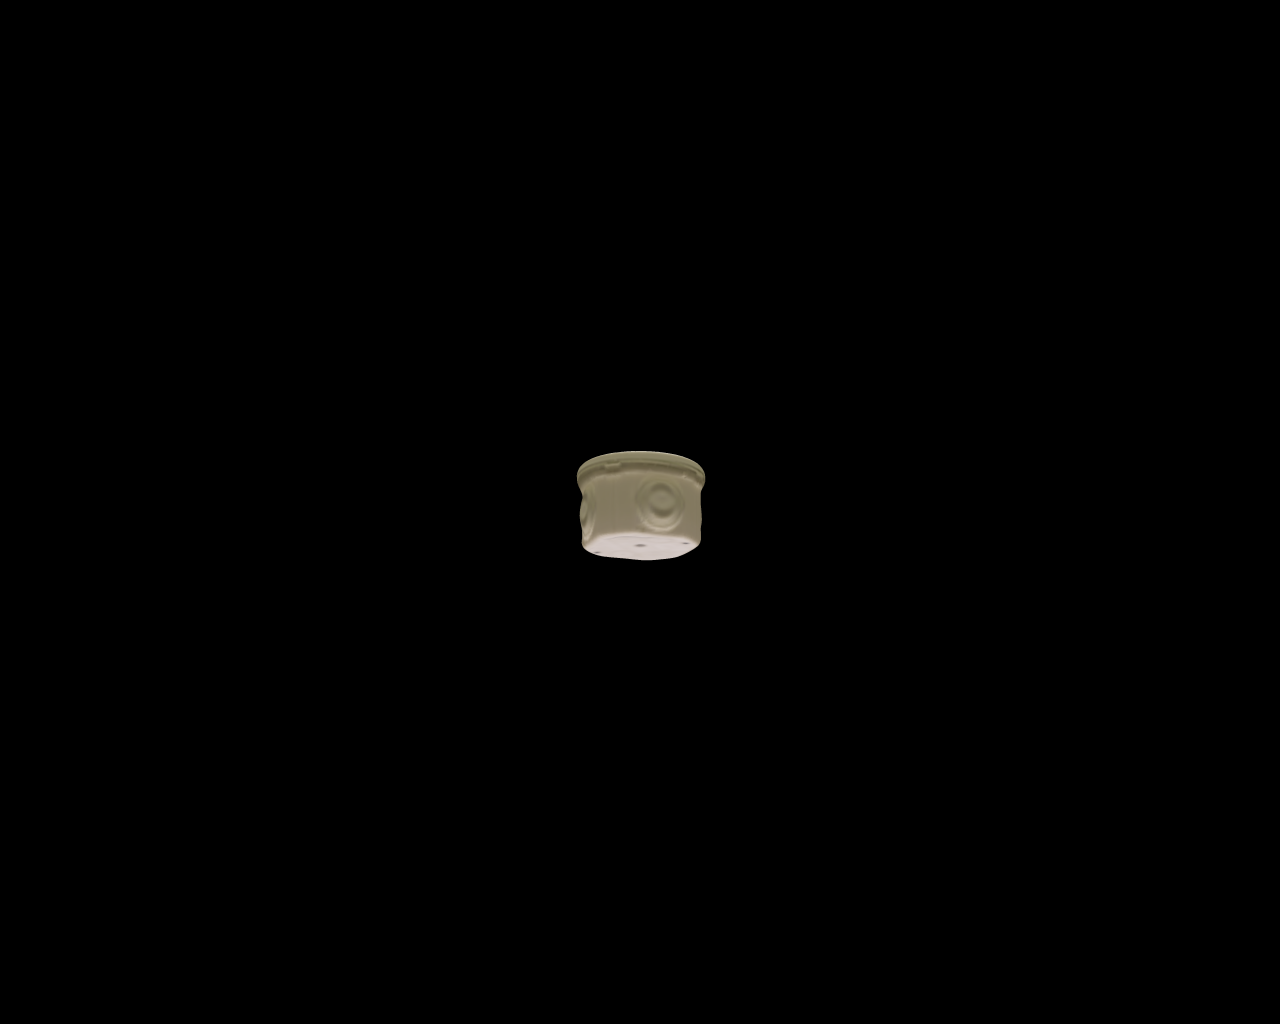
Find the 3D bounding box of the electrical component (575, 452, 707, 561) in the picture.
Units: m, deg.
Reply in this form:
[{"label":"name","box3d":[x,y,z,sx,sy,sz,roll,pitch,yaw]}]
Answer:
[{"label":"electrical component","box3d":[0.001,-0.003,0.650,0.080,0.051,0.080,0,-16,0]}]
